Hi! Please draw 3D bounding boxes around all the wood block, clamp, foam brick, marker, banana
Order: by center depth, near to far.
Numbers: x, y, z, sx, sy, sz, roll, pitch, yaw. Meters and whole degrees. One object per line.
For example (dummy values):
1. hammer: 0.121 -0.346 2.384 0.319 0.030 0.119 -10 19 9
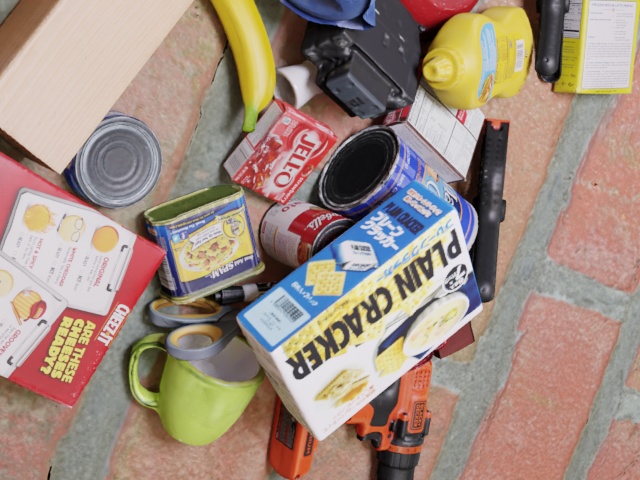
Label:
1. wood block: -0.199 -0.168 0.880 0.090 0.090 0.206 41 79 -35
2. banana: -0.078 -0.200 0.970 0.069 0.037 0.198 -67 141 -59
3. marker: -0.046 0.049 1.037 0.121 0.020 0.020 -5 106 -23
4. clamp: 0.183 -0.027 1.160 0.036 0.164 0.210 6 95 6
5. clamp: 0.256 -0.253 1.173 0.039 0.120 0.171 7 87 9
6. foam brick: 0.132 0.084 1.195 0.051 0.053 0.078 -26 115 -25

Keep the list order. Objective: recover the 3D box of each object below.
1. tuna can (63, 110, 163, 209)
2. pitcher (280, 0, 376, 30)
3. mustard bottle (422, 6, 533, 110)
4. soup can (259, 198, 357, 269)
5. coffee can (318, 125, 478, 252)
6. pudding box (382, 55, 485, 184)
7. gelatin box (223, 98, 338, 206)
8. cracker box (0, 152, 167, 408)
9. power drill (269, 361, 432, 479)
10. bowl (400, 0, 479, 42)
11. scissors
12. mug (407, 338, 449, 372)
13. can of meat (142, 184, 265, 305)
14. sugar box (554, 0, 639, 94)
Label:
1. tuna can: -0.185 -0.071 0.952 0.086 0.034 0.086 -10 109 -31
2. pitcher: 0.048 -0.321 0.955 0.242 0.145 0.149 -51 162 -29
3. mustard bottle: 0.156 -0.183 1.085 0.191 0.058 0.096 -26 122 -54
4. soup can: -0.007 0.001 1.048 0.068 0.102 0.068 -10 109 -31
5. coffee can: 0.081 -0.036 1.095 0.140 0.103 0.103 39 81 -35
6. pudding box: 0.120 -0.125 1.118 0.113 0.039 0.090 39 60 -33
7. gelatin box: -0.037 -0.084 1.026 0.073 0.030 0.089 25 114 -41
8. cracker box: -0.264 0.024 0.905 0.213 0.072 0.164 34 85 -36
9. power drill: 0.037 0.214 1.169 0.187 0.057 0.184 1 101 -36
10. bowl: 0.119 -0.280 1.079 0.161 0.055 0.162 -10 108 -31
11. scissors: -0.064 0.084 1.013 0.201 0.096 0.016 5 124 -5
12. mug: 0.081 0.089 1.128 0.093 0.117 0.081 -31 118 -56
13. can of meat: -0.111 0.002 1.008 0.102 0.058 0.084 -23 113 -26
14. sugar box: 0.321 -0.257 1.225 0.093 0.048 0.176 -5 103 -32
